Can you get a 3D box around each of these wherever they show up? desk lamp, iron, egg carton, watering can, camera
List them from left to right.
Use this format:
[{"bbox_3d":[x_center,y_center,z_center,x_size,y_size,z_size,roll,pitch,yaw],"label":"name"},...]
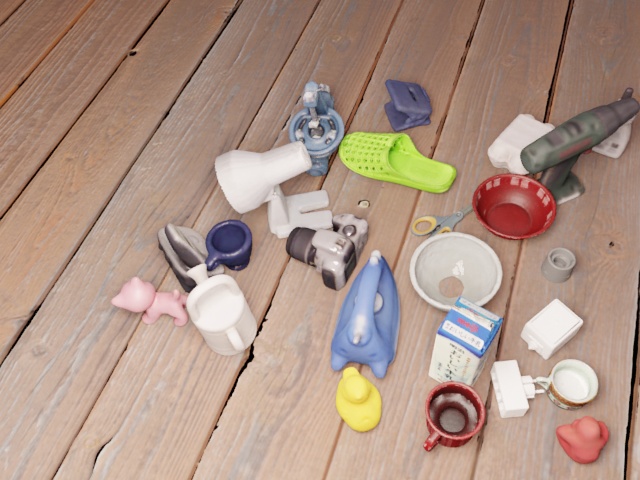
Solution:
[{"bbox_3d":[-0.185,0.119,1.020,0.172,0.194,0.101,30,65,23],"label":"watering can"},{"bbox_3d":[-0.087,-0.104,1.143,0.203,0.214,0.118,-12,56,-1],"label":"desk lamp"},{"bbox_3d":[0.010,0.004,1.129,0.136,0.101,0.143,20,61,18],"label":"camera"},{"bbox_3d":[0.088,0.106,1.029,0.118,0.142,0.258,7,58,11],"label":"iron"},{"bbox_3d":[0.439,-0.204,1.236,0.107,0.069,0.150,34,66,25],"label":"egg carton"}]

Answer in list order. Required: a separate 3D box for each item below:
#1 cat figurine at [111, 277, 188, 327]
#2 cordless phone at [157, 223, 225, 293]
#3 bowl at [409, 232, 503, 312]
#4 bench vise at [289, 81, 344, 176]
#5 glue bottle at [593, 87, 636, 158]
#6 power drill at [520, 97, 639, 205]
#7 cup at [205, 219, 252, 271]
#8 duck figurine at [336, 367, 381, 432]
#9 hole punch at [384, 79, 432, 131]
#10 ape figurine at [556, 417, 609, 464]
[{"bbox_3d":[-0.319,0.111,1.086,0.127,0.118,0.067,-1,57,6],"label":"cat figurine"},{"bbox_3d":[-0.266,0.004,1.109,0.094,0.185,0.147,-35,60,-15],"label":"cordless phone"},{"bbox_3d":[0.251,0.072,1.074,0.167,0.075,0.167,-3,57,5],"label":"bowl"},{"bbox_3d":[-0.017,-0.277,1.244,0.121,0.220,0.207,-12,56,-1],"label":"bench vise"},{"bbox_3d":[0.612,-0.246,1.182,0.078,0.173,0.037,29,64,23],"label":"glue bottle"},{"bbox_3d":[0.493,-0.166,1.122,0.230,0.209,0.075,-23,57,-8],"label":"power drill"},{"bbox_3d":[-0.180,0.030,1.137,0.091,0.095,0.118,26,63,21],"label":"cup"},{"bbox_3d":[0.064,0.264,0.962,0.077,0.086,0.104,-17,57,-5],"label":"duck figurine"},{"bbox_3d":[0.205,-0.322,1.327,0.101,0.091,0.108,-14,56,-3],"label":"hole punch"},{"bbox_3d":[0.413,0.304,0.894,0.077,0.092,0.076,11,59,13],"label":"ape figurine"}]
